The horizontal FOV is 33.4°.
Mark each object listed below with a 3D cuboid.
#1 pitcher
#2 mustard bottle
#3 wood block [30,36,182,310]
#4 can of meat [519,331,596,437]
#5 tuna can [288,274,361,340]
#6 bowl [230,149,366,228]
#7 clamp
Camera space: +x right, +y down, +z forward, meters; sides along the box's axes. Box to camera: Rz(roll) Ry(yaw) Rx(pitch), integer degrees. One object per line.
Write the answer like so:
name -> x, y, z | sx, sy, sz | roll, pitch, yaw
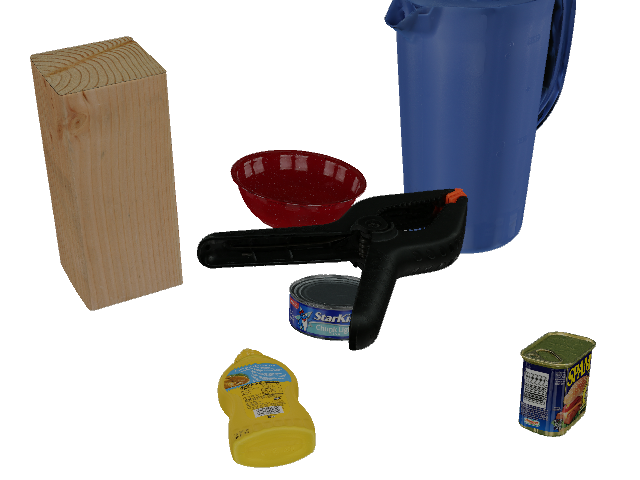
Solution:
pitcher -> 0.138, -0.118, 0.932 | 0.149, 0.243, 0.145 | 6, 33, 12
mustard bottle -> -0.071, 0.186, 1.260 | 0.096, 0.058, 0.192 | -8, 29, -10
wood block -> -0.181, -0.056, 0.915 | 0.090, 0.206, 0.090 | -16, 36, -23
can of meat -> 0.254, 0.154, 1.151 | 0.058, 0.084, 0.101 | 11, 17, 32
tuna can -> 0.013, 0.061, 0.977 | 0.086, 0.034, 0.086 | 3, 18, -1
bowl -> -0.029, -0.053, 1.268 | 0.162, 0.055, 0.162 | 6, 26, -3
clamp -> 0.027, 0.002, 0.773 | 0.165, 0.036, 0.209 | 22, 35, 33
